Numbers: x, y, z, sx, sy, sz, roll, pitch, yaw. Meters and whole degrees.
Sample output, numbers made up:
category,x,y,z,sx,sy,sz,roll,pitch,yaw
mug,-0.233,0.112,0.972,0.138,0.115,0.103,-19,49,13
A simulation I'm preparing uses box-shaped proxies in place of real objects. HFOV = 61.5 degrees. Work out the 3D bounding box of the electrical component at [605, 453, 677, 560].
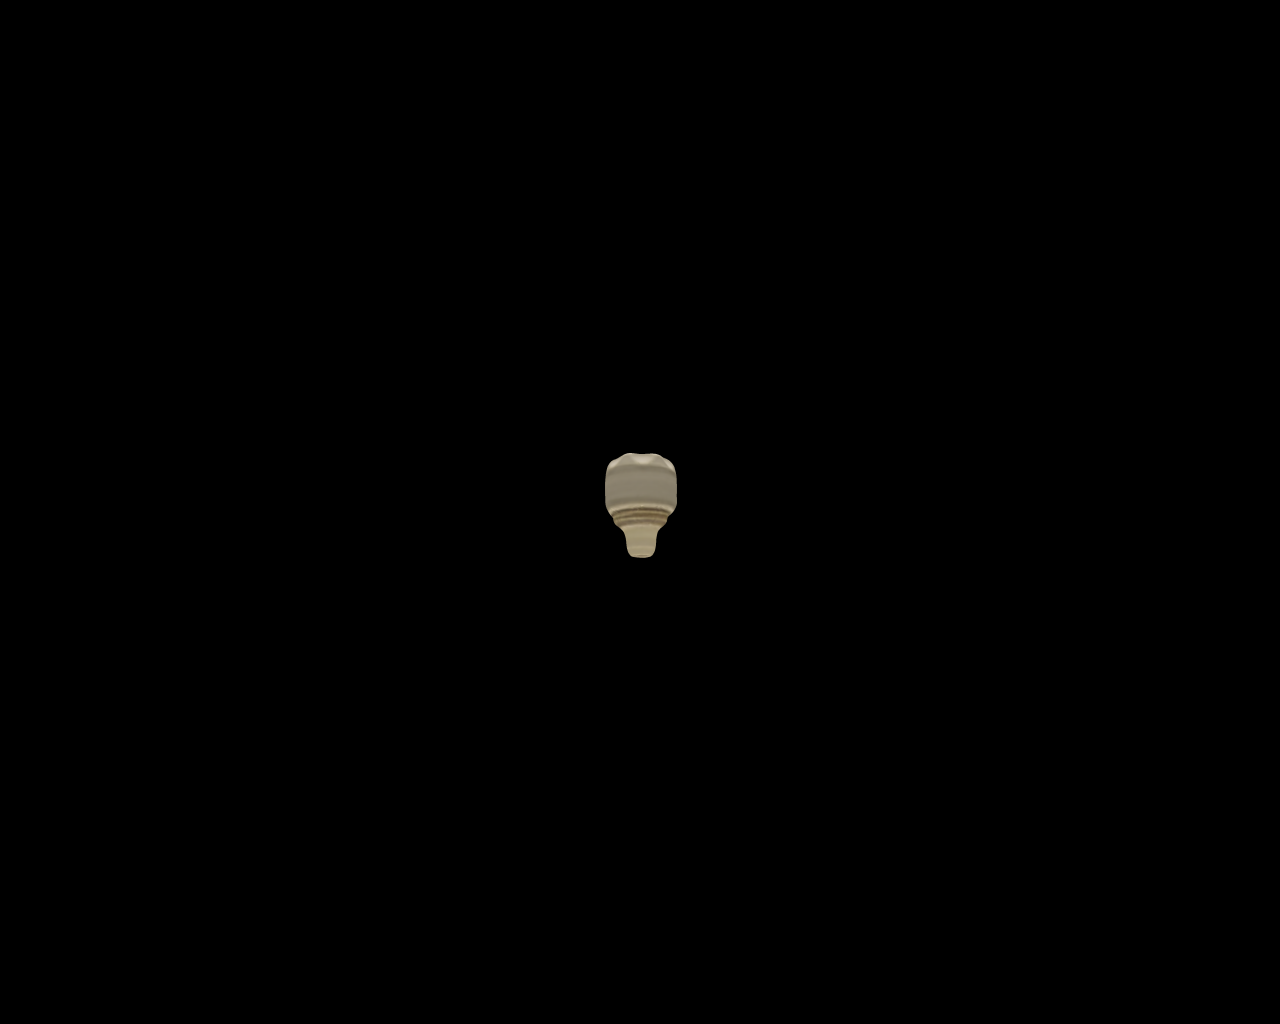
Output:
category,x,y,z,sx,sy,sz,roll,pitch,yaw
electrical component,0.001,-0.003,0.650,0.043,0.062,0.043,0,-12,0
